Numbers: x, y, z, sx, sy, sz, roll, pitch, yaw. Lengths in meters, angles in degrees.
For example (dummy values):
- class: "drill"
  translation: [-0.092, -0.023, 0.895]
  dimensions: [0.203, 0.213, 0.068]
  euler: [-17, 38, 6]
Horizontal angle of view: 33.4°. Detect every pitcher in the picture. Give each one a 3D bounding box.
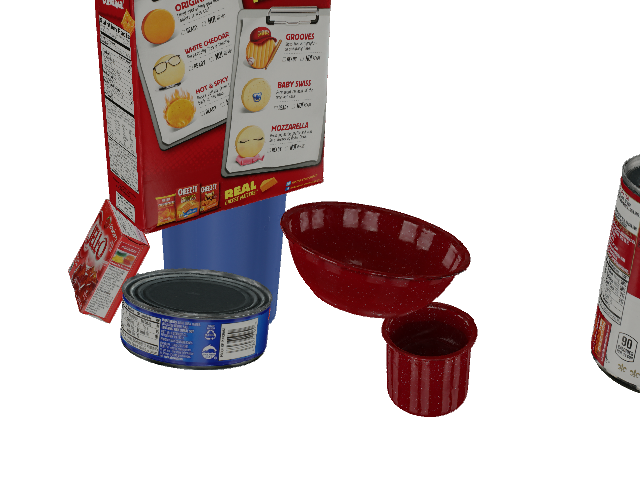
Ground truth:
- class: "pitcher"
  translation: [-0.087, -0.040, 1.031]
  dimensions: [0.149, 0.243, 0.145]
  euler: [-2, 14, -15]

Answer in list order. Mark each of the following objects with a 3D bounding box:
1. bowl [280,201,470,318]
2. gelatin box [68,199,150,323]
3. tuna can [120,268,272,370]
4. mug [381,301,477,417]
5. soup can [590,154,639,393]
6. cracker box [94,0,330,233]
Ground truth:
- class: "bowl"
  translation: [0.041, 0.021, 0.894]
  dimensions: [0.162, 0.055, 0.162]
  euler: [9, 20, -4]
- class: "gelatin box"
  translation: [-0.174, 0.015, 0.872]
  dimensions: [0.030, 0.073, 0.089]
  euler: [25, 12, -27]
- class: "tuna can"
  translation: [-0.071, 0.044, 0.612]
  dimensions: [0.086, 0.034, 0.086]
  euler: [6, 14, -2]
- class: "mug"
  translation: [0.115, 0.115, 1.065]
  dimensions: [0.093, 0.081, 0.117]
  euler: [24, 41, 34]
- class: "soup can"
  translation: [0.170, 0.016, 0.512]
  dimensions: [0.068, 0.102, 0.068]
  euler: [2, 27, -1]
- class: "cracker box"
  translation: [-0.076, -0.129, 0.778]
  dimensions: [0.163, 0.214, 0.072]
  euler: [-18, 34, -32]
